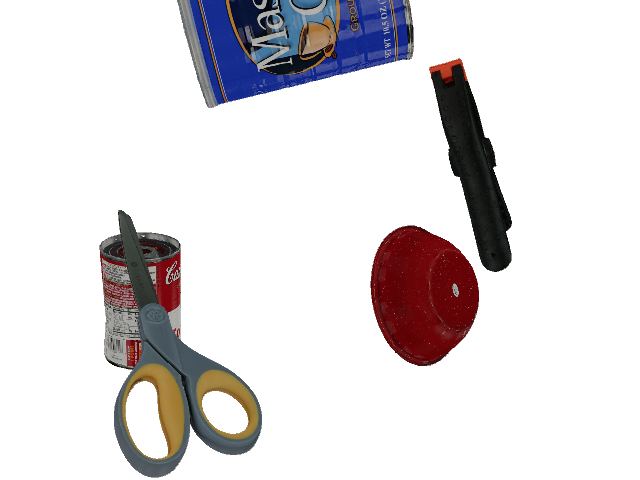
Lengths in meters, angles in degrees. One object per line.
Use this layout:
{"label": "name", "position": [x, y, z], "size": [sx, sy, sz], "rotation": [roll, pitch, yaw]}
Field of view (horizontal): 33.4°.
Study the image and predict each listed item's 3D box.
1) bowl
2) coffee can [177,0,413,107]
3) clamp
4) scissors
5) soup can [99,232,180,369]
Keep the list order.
{"label": "bowl", "position": [0.130, 0.059, 1.199], "size": [0.055, 0.162, 0.161], "rotation": [-12, -8, 43]}
{"label": "coffee can", "position": [-0.019, -0.154, 0.705], "size": [0.140, 0.103, 0.103], "rotation": [-14, 0, -1]}
{"label": "clamp", "position": [0.126, -0.059, 0.872], "size": [0.039, 0.171, 0.120], "rotation": [-20, 21, 10]}
{"label": "scissors", "position": [-0.085, 0.059, 0.666], "size": [0.096, 0.202, 0.016], "rotation": [10, -46, -15]}
{"label": "soup can", "position": [-0.154, 0.052, 0.916], "size": [0.068, 0.102, 0.068], "rotation": [2, 19, -1]}
